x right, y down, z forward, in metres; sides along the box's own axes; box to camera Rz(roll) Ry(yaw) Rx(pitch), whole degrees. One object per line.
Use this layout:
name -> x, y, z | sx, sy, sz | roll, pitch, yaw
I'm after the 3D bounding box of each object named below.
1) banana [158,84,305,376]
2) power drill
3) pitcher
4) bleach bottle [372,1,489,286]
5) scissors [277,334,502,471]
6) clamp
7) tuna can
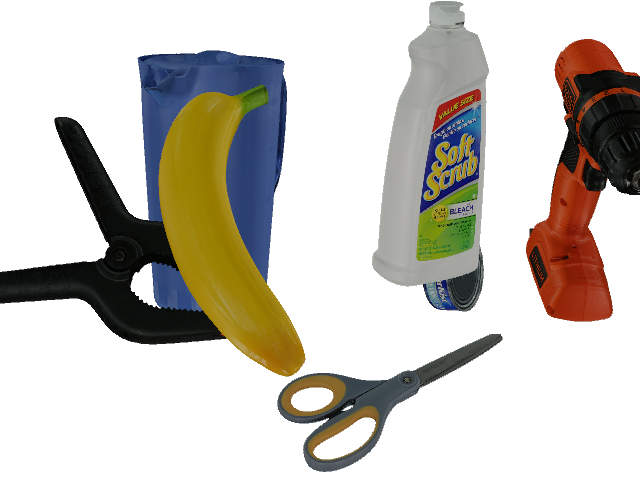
banana -> -0.053, -0.015, 0.586 | 0.069, 0.198, 0.037 | -5, -33, -6
power drill -> 0.203, -0.034, 0.793 | 0.057, 0.188, 0.184 | 3, 35, -2
pitcher -> -0.096, -0.057, 1.008 | 0.149, 0.243, 0.145 | -1, 15, -12
bleach bottle -> 0.102, -0.089, 0.973 | 0.102, 0.251, 0.068 | -11, 24, -26
scissors -> 0.049, 0.109, 0.850 | 0.096, 0.016, 0.201 | 31, 50, 30
clamp -> -0.149, 0.006, 0.791 | 0.210, 0.164, 0.036 | 21, -20, 0
tuna can -> 0.143, 0.033, 1.154 | 0.034, 0.086, 0.086 | 1, 0, 34
